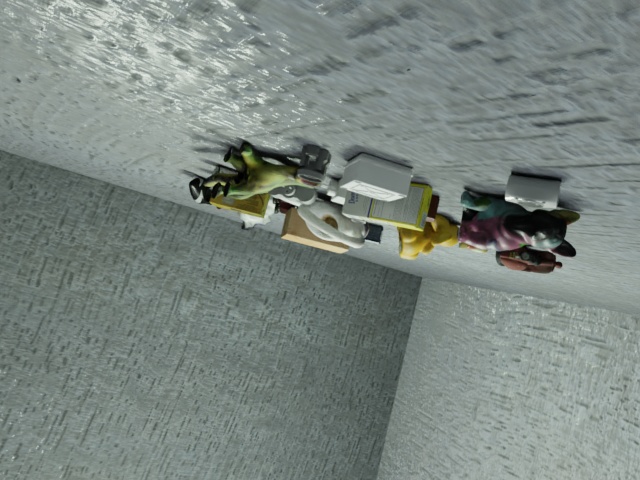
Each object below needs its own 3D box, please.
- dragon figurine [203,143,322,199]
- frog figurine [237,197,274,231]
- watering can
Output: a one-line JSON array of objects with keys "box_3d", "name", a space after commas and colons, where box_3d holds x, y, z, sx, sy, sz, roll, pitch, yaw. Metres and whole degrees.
[{"box_3d": [-0.119, -0.139, 1.221, 0.242, 0.122, 0.410, 8, -1, -25], "name": "dragon figurine"}, {"box_3d": [-0.216, -0.120, 1.811, 0.137, 0.125, 0.156, 3, -37, -22], "name": "frog figurine"}, {"box_3d": [0.005, -0.076, 1.511, 0.351, 0.103, 0.224, 36, 16, 28], "name": "watering can"}]
